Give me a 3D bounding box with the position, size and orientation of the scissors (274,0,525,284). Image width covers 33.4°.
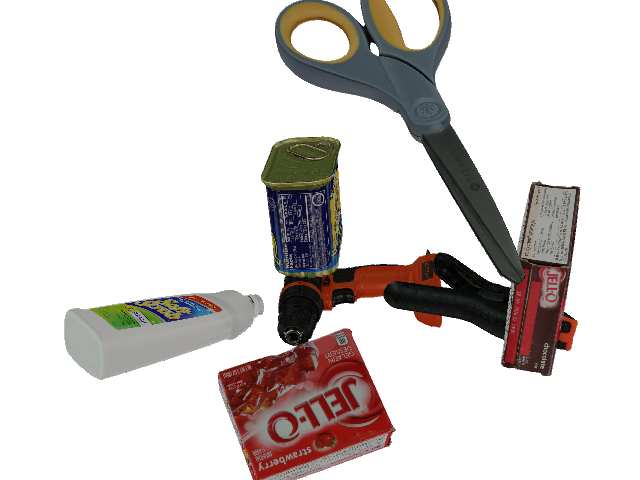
[{"bbox_3d":[0.029,-0.058,0.490,0.096,0.202,0.016,-7,-37,4],"label":"scissors"}]

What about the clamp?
[{"bbox_3d":[0.155,0.055,0.988,0.172,0.039,0.120,19,30,17],"label":"clamp"}]

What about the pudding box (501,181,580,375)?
[{"bbox_3d":[0.153,0.024,0.740,0.039,0.090,0.113,9,33,9],"label":"pudding box"}]

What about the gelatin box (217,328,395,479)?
[{"bbox_3d":[-0.009,0.102,0.649,0.089,0.073,0.030,-18,-28,-12],"label":"gelatin box"}]

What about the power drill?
[{"bbox_3d":[0.046,0.064,1.234,0.187,0.057,0.184,1,28,6],"label":"power drill"}]

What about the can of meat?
[{"bbox_3d":[-0.012,-0.028,0.869,0.057,0.084,0.102,-2,25,7],"label":"can of meat"}]

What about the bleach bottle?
[{"bbox_3d":[-0.185,0.103,1.338,0.250,0.068,0.103,-13,29,-37],"label":"bleach bottle"}]
